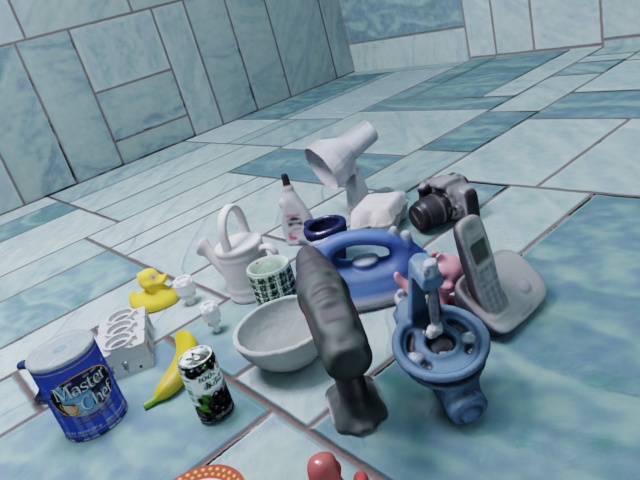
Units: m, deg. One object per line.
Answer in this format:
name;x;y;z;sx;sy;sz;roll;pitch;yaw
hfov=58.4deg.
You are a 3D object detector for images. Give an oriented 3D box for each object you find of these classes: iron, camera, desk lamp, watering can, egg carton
iron;0.088;0.036;1.017;0.258;0.142;0.118;-12;23;9
camera;0.250;-0.084;1.239;0.137;0.101;0.142;-25;25;-20
desk lamp;0.083;-0.167;1.389;0.203;0.214;0.117;-25;25;-20
watering can;-0.167;0.023;1.144;0.172;0.194;0.101;-13;23;6
egg carton;0.134;-0.056;1.290;0.107;0.069;0.150;-2;27;29

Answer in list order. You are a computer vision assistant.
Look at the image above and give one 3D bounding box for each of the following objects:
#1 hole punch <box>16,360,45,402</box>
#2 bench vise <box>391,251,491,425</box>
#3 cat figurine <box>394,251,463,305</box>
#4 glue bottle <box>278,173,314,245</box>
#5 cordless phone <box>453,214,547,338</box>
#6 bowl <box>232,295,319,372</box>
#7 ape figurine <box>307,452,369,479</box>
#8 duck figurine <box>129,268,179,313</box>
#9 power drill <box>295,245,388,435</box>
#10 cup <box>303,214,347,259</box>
hole punch;-0.458;0.222;1.013;0.108;0.091;0.101;-9;24;16
bench vise;0.127;0.104;0.739;0.122;0.220;0.206;-26;25;-23
cat figurine;0.181;0.066;0.921;0.127;0.118;0.067;-9;24;16
glue bottle;-0.061;-0.072;1.318;0.078;0.173;0.037;-10;24;14
cordless phone;0.261;0.036;0.851;0.148;0.185;0.093;-32;28;-33
bowl;-0.049;0.159;0.913;0.167;0.075;0.167;-13;23;6
ape figurine;0.012;0.265;0.612;0.077;0.092;0.076;-7;25;19
duck figurine;-0.364;0.103;1.228;0.104;0.086;0.077;-14;23;4
power drill;0.022;0.135;0.750;0.075;0.209;0.229;-18;23;-5
cup;0.011;0.004;1.199;0.092;0.095;0.117;-30;27;-30
